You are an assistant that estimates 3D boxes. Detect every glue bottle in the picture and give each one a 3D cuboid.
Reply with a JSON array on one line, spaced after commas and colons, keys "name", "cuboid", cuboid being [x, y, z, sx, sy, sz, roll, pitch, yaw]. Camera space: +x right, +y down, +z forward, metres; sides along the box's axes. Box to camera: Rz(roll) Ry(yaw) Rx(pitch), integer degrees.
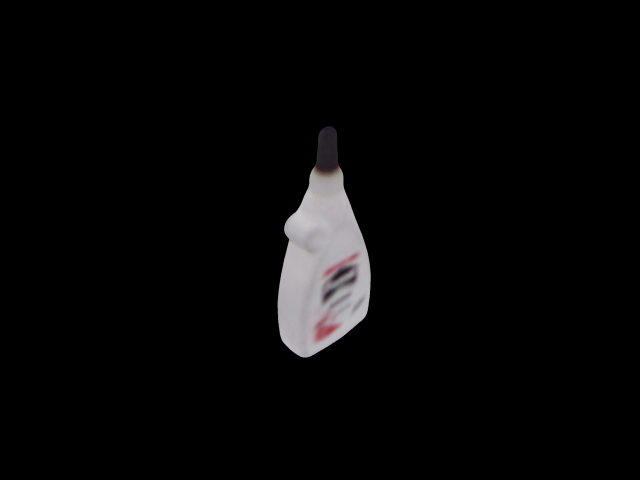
[{"name": "glue bottle", "cuboid": [0.004, 0.001, 0.400, 0.037, 0.173, 0.078, 29, 46, 33]}]
